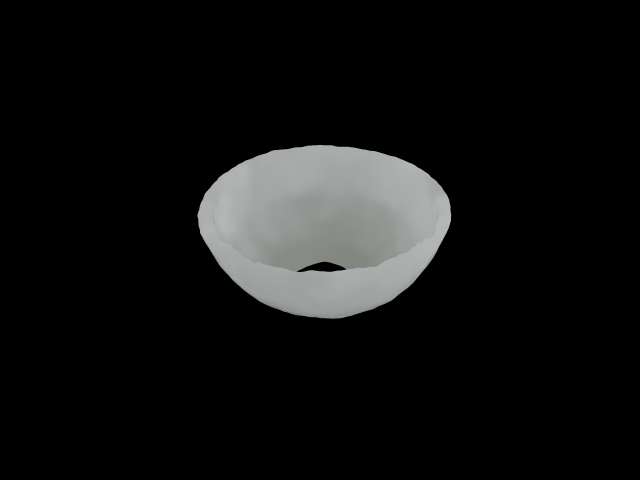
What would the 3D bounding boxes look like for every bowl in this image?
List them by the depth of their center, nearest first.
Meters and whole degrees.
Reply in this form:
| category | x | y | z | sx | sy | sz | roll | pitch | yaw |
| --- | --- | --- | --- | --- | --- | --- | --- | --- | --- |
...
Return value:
| category | x | y | z | sx | sy | sz | roll | pitch | yaw |
| --- | --- | --- | --- | --- | --- | --- | --- | --- | --- |
| bowl | 0.004 | 0.001 | 0.400 | 0.167 | 0.075 | 0.167 | 0 | 35 | 0 |
